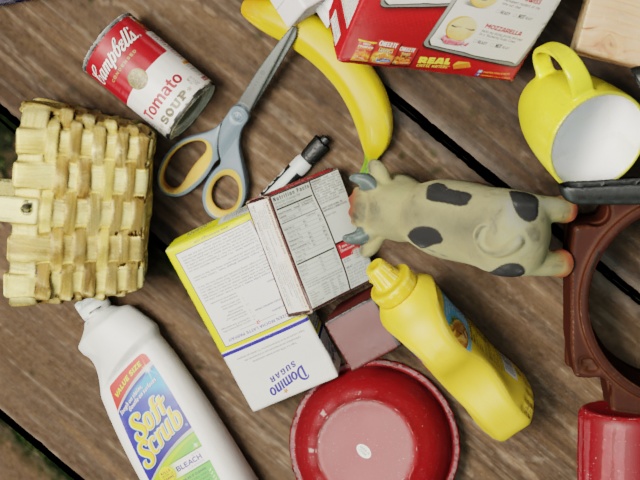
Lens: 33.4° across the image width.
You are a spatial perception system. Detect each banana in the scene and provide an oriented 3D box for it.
[{"bbox_3d":[0.009,-0.149,0.957,0.070,0.037,0.198,-35,92,11],"label":"banana"}]

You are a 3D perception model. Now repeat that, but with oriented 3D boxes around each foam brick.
[{"bbox_3d":[0.044,0.076,0.967,0.051,0.078,0.053,-30,92,13],"label":"foam brick"}]

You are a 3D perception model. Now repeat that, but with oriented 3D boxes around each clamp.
[{"bbox_3d":[0.288,-0.059,0.837,0.171,0.039,0.120,20,115,1],"label":"clamp"}]

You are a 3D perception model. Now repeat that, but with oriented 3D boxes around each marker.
[{"bbox_3d":[-0.035,-0.052,0.989,0.020,0.020,0.121,45,103,0],"label":"marker"}]

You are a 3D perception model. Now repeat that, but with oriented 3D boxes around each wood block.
[{"bbox_3d":[0.320,-0.173,0.876,0.206,0.090,0.091,15,101,7],"label":"wood block"}]

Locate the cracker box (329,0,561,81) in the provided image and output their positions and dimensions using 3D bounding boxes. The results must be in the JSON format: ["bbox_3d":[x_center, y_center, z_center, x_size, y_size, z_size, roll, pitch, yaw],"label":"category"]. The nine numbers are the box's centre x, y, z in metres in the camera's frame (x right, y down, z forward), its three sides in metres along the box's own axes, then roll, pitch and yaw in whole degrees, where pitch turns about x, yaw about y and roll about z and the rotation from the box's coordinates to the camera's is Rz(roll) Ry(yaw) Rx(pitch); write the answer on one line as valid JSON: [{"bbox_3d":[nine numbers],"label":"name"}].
[{"bbox_3d":[0.115,-0.227,0.827,0.164,0.072,0.214,3,142,-18],"label":"cracker box"}]

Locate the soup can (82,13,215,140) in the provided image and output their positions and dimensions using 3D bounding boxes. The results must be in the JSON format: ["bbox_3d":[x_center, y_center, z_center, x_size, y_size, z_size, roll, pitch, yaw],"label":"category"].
[{"bbox_3d":[-0.155,-0.148,0.970,0.102,0.068,0.068,40,103,0],"label":"soup can"}]

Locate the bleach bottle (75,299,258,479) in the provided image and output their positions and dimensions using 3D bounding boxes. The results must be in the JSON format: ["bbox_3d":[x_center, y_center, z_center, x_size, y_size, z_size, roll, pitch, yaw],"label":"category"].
[{"bbox_3d":[-0.161,0.163,1.024,0.103,0.068,0.251,-33,90,12],"label":"bleach bottle"}]

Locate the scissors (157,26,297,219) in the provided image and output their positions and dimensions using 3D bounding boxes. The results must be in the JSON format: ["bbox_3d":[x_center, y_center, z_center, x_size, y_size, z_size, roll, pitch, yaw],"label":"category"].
[{"bbox_3d":[-0.066,-0.095,0.976,0.202,0.016,0.096,-38,97,22],"label":"scissors"}]

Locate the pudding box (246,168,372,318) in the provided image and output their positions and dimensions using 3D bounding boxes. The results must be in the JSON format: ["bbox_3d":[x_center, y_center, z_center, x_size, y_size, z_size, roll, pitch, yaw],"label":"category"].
[{"bbox_3d":[-0.006,0.001,0.956,0.039,0.089,0.113,-16,96,52],"label":"pudding box"}]

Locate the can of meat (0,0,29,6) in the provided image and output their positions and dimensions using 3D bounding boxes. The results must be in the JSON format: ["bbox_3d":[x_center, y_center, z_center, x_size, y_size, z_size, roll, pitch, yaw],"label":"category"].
[{"bbox_3d":[-0.298,-0.266,0.980,0.084,0.057,0.102,-8,98,8],"label":"can of meat"}]

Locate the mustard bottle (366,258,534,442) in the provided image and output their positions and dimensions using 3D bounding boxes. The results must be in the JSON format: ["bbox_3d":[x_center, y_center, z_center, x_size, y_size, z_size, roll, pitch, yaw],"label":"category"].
[{"bbox_3d":[0.106,0.085,0.919,0.058,0.096,0.191,-37,113,15],"label":"mustard bottle"}]

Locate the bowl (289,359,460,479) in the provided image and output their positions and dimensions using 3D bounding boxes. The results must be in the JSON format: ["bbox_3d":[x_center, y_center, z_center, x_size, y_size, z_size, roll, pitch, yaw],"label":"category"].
[{"bbox_3d":[0.046,0.190,0.978,0.162,0.055,0.162,-1,84,10],"label":"bowl"}]

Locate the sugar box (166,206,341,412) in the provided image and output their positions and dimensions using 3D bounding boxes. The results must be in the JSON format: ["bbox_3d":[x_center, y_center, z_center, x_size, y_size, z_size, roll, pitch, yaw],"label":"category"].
[{"bbox_3d":[-0.059,0.062,0.989,0.093,0.048,0.176,-24,105,12],"label":"sugar box"}]

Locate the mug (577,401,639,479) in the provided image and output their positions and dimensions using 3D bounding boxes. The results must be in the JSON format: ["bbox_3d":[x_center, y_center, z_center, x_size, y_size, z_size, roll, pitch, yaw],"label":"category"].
[{"bbox_3d":[0.281,0.189,0.941,0.117,0.093,0.081,0,94,8],"label":"mug"}]
